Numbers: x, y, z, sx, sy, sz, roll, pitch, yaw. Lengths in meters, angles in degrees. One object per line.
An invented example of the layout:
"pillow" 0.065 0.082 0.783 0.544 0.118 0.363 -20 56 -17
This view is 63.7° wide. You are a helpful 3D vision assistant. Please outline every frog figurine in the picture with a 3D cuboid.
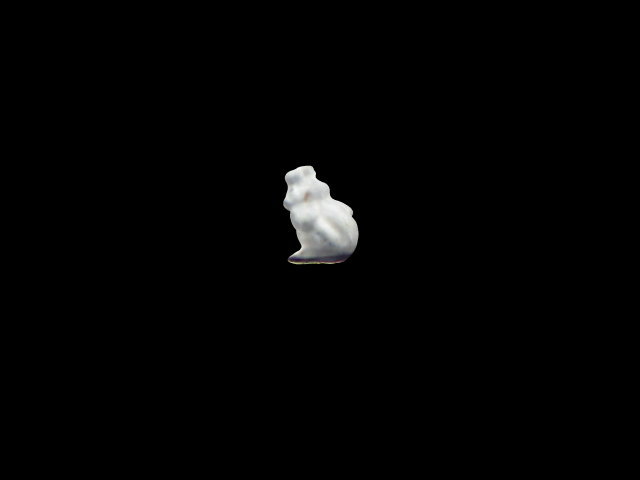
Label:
"frog figurine" 0.003 -0.043 0.850 0.123 0.159 0.138 5 7 43
